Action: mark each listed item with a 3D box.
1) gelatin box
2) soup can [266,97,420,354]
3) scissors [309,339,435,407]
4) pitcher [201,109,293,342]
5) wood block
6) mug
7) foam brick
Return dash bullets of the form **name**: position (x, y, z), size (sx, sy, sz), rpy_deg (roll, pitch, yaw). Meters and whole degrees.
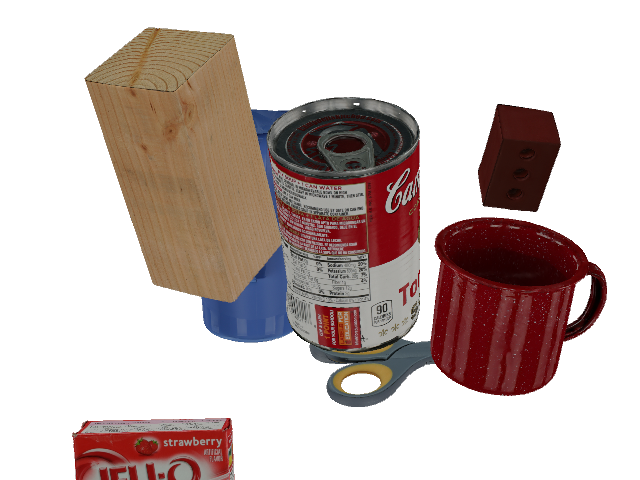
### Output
- **gelatin box**: position (-0.094, 0.141, 0.607), size (0.089, 0.073, 0.030), rpy_deg (-2, 6, 3)
- **soup can**: position (0.013, -0.006, 0.499), size (0.068, 0.102, 0.068), rpy_deg (-3, 35, 2)
- **scissors**: position (0.089, 0.105, 0.882), size (0.202, 0.016, 0.096), rpy_deg (5, 39, 5)
- **pitcher**: position (-0.075, -0.015, 1.142), size (0.145, 0.243, 0.148), rpy_deg (17, 24, 41)
- **wood block**: position (-0.108, -0.061, 0.886), size (0.090, 0.206, 0.090), rpy_deg (11, 42, 28)
- **mug**: position (0.124, 0.041, 0.668), size (0.117, 0.081, 0.093), rpy_deg (-5, 29, -18)
- **foam brick**: position (0.176, -0.073, 0.951), size (0.053, 0.078, 0.051), rpy_deg (6, 41, -3)
